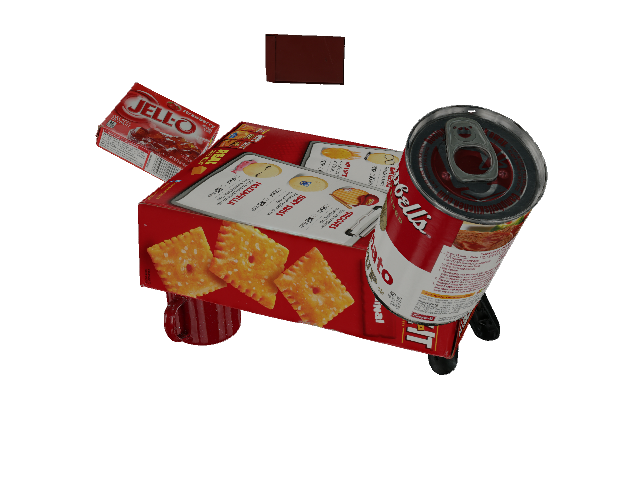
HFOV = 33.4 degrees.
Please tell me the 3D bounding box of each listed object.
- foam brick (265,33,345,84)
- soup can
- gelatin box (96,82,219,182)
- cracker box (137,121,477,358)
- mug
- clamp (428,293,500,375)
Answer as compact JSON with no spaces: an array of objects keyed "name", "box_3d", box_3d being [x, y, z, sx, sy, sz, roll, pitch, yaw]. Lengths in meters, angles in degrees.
[{"name":"foam brick","box_3d":[-0.017,-0.194,1.142,0.078,0.051,0.053,0,11,-13]},{"name":"soup can","box_3d":[0.064,-0.010,0.535,0.068,0.068,0.102,0,-33,-11]},{"name":"gelatin box","box_3d":[-0.146,-0.096,0.962,0.089,0.073,0.030,28,-45,-1]},{"name":"cracker box","box_3d":[0.009,-0.007,0.722,0.214,0.072,0.164,13,28,16]},{"name":"mug","box_3d":[-0.137,0.070,1.198,0.093,0.081,0.117,12,34,22]},{"name":"clamp","box_3d":[0.111,0.030,0.924,0.039,0.171,0.120,-12,14,27]}]
